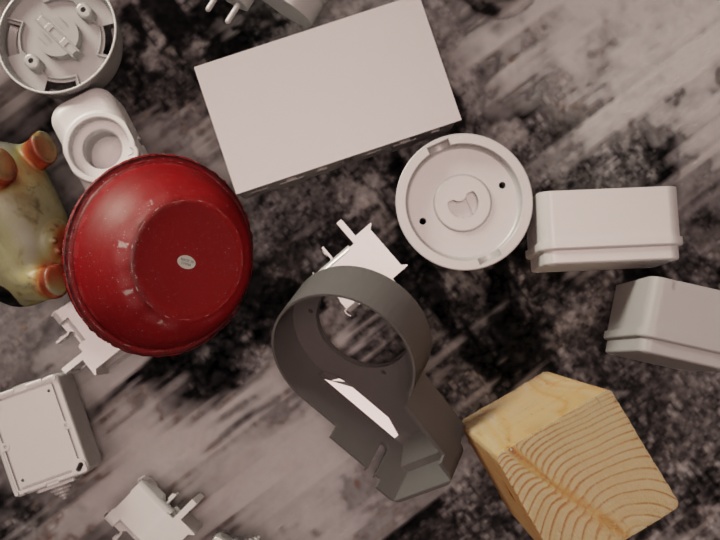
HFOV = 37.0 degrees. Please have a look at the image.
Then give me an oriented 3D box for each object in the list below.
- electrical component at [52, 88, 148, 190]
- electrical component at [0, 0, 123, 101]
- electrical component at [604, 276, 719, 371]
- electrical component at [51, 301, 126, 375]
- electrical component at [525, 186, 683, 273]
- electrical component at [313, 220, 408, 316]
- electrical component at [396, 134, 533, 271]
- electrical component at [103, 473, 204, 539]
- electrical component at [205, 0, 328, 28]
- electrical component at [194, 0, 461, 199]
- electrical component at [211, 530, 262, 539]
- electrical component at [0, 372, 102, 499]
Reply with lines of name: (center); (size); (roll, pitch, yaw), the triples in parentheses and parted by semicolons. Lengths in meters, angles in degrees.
electrical component: (-0.204, -0.094, 0.867); (0.054, 0.059, 0.095); (-27, 89, -2)
electrical component: (-0.240, -0.185, 0.867); (0.099, 0.064, 0.099); (0, 88, -1)
electrical component: (0.244, 0.044, 0.845); (0.078, 0.113, 0.057); (13, 85, -1)
electrical component: (-0.211, 0.046, 0.870); (0.081, 0.042, 0.063); (-39, 88, -3)
electrical component: (0.193, -0.031, 0.864); (0.113, 0.078, 0.057); (-2, 85, -1)
electrical component: (0.000, 0.000, 0.877); (0.064, 0.042, 0.081); (-41, 89, 1)
electrical component: (0.081, -0.052, 0.871); (0.108, 0.060, 0.108); (0, 88, -1)
electrical component: (-0.167, 0.203, 0.865); (0.081, 0.042, 0.064); (-45, 87, -3)
electrical component: (-0.098, -0.237, 0.878); (0.138, 0.052, 0.073); (32, 88, 0)
electrical component: (-0.026, -0.137, 0.872); (0.186, 0.060, 0.105); (-18, 88, -2)
electrical component: (-0.106, 0.253, 0.858); (0.062, 0.061, 0.096); (33, 80, 0)
electrical component: (-0.248, 0.135, 0.856); (0.062, 0.061, 0.096); (-20, 88, -2)
